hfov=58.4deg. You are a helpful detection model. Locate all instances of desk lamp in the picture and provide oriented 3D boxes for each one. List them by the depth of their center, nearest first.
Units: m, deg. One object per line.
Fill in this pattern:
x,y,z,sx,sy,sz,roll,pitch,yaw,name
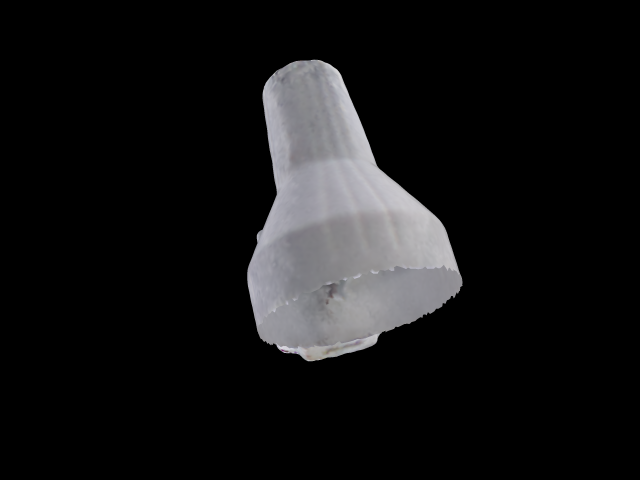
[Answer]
0.004,0.001,0.400,0.118,0.214,0.203,-11,50,-9,desk lamp
